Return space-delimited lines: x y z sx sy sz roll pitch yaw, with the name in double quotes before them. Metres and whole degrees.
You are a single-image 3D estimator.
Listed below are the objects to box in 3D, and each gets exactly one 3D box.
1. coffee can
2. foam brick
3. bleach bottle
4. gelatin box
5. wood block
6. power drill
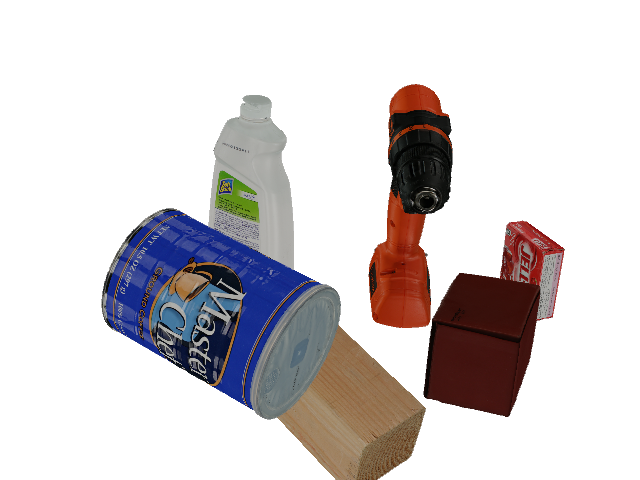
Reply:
"coffee can" -0.071 0.051 0.770 0.140 0.103 0.102 26 11 23
"foam brick" 0.097 0.059 0.634 0.053 0.051 0.078 10 23 17
"bleach bottle" -0.068 -0.026 1.117 0.103 0.251 0.068 17 28 23
"gelatin box" 0.231 0.033 1.177 0.030 0.089 0.073 -10 30 -21
"wood block" 0.004 0.158 1.143 0.090 0.090 0.206 -26 53 -32
"power drill" 0.079 -0.020 0.919 0.057 0.188 0.184 6 32 0
